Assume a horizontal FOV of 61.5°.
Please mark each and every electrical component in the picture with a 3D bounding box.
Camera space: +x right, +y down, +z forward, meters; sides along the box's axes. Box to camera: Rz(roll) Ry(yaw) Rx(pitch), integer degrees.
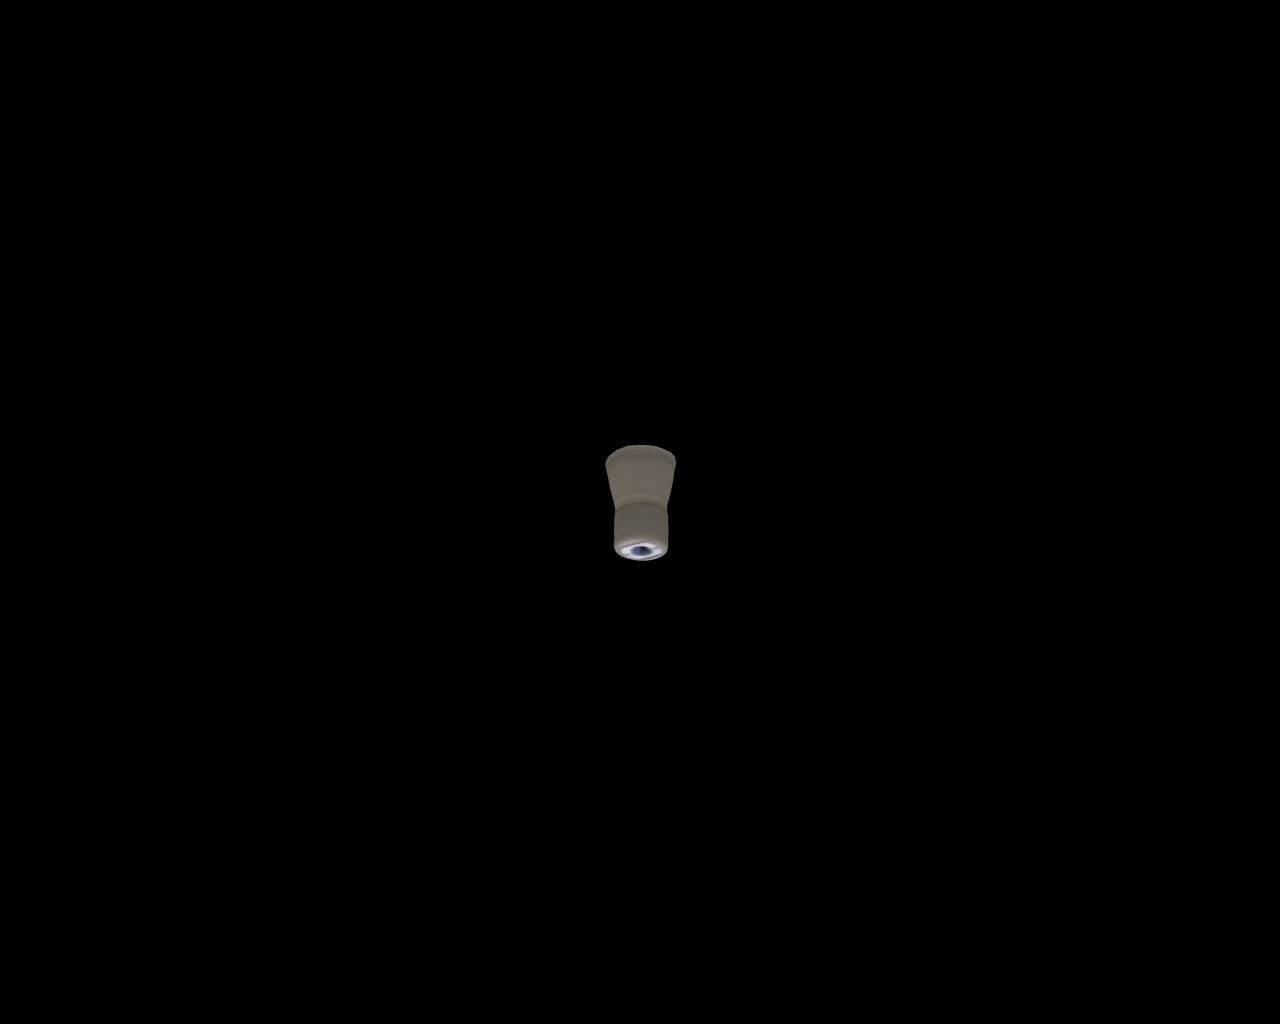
[{"bbox_3d":[0.001,-0.003,0.650,0.044,0.065,0.044,0,-27,0],"label":"electrical component"}]
